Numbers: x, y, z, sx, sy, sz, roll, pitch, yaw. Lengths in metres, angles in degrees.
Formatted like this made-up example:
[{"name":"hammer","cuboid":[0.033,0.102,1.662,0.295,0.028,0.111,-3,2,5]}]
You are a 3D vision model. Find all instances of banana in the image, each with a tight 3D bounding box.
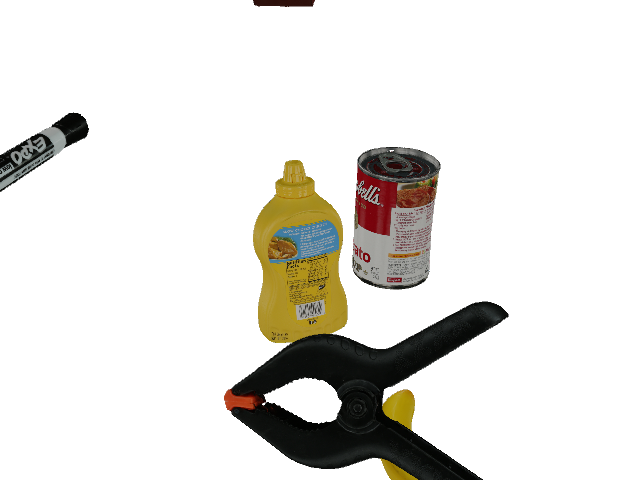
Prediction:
[{"name":"banana","cuboid":[0.089,0.208,1.061,0.069,0.037,0.198,10,23,-21]}]

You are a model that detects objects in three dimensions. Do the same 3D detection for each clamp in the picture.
[{"name":"clamp","cuboid":[0.031,0.105,0.623,0.172,0.120,0.039,-9,-8,15]}]

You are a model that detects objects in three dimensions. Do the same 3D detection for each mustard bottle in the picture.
[{"name":"mustard bottle","cuboid":[-0.023,0.009,1.129,0.096,0.192,0.058,-10,22,-18]}]

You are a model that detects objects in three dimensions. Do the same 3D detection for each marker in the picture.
[{"name":"marker","cuboid":[-0.180,-0.051,0.651,0.020,0.020,0.121,0,27,27]}]

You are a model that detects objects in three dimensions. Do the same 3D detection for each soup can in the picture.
[{"name":"soup can","cuboid":[0.062,-0.019,0.892,0.068,0.102,0.068,2,27,-1]}]

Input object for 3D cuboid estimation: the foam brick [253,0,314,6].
[{"name":"foam brick","cuboid":[-0.031,-0.236,0.870,0.053,0.051,0.078,3,-37,13]}]
